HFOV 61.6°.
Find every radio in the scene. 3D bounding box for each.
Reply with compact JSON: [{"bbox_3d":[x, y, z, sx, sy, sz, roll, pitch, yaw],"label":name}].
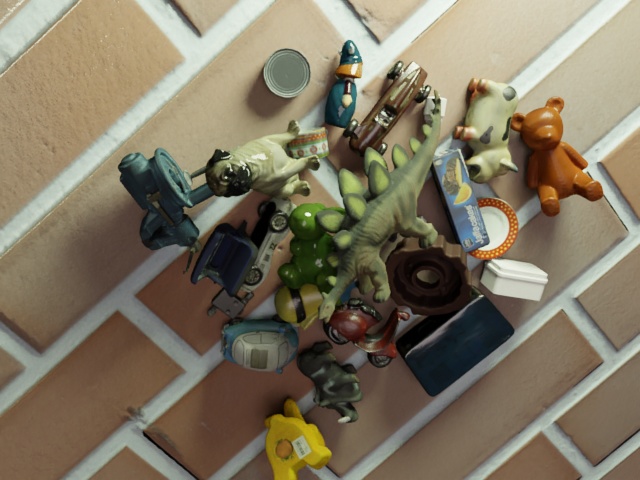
[{"bbox_3d":[0.283,0.212,1.147,0.229,0.073,0.131,-39,106,2],"label":"radio"}]

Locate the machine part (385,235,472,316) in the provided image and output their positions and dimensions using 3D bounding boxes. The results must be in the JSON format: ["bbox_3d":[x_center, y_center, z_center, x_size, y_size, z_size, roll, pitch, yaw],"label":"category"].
[{"bbox_3d":[0.217,0.070,1.074,0.180,0.056,0.179,9,122,14],"label":"machine part"}]

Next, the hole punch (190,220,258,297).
[{"bbox_3d":[-0.188,0.030,1.002,0.092,0.116,0.142,20,103,-30],"label":"hole punch"}]

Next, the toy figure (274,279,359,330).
[{"bbox_3d":[-0.004,0.103,1.072,0.180,0.082,0.089,-27,110,1],"label":"toy figure"}]

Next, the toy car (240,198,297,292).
[{"bbox_3d":[-0.109,0.007,1.032,0.056,0.074,0.201,21,101,-34],"label":"toy car"}]

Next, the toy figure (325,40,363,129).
[{"bbox_3d":[0.046,-0.285,0.988,0.058,0.064,0.154,4,104,-51],"label":"toy figure"}]

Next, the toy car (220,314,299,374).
[{"bbox_3d":[-0.117,0.213,1.073,0.162,0.103,0.109,5,103,-12],"label":"toy car"}]

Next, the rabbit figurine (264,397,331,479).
[{"bbox_3d":[-0.051,0.422,1.121,0.122,0.173,0.162,-45,62,4],"label":"rabbit figurine"}]

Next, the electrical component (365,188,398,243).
[{"bbox_3d":[0.119,-0.057,1.064,0.119,0.048,0.075,34,96,-15],"label":"electrical component"}]

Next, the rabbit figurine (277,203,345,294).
[{"bbox_3d":[-0.002,-0.003,0.999,0.121,0.159,0.170,16,140,27],"label":"rabbit figurine"}]

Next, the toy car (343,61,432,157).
[{"bbox_3d":[0.130,-0.245,1.017,0.089,0.053,0.202,38,98,-12],"label":"toy car"}]

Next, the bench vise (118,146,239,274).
[{"bbox_3d":[-0.235,-0.084,0.972,0.241,0.129,0.223,-28,109,4],"label":"bench vise"}]

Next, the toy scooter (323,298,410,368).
[{"bbox_3d":[0.105,0.175,1.101,0.184,0.075,0.135,35,110,-17],"label":"toy scooter"}]

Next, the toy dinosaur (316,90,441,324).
[{"bbox_3d":[0.119,-0.057,0.959,0.198,0.105,0.471,46,68,-28],"label":"toy dinosaur"}]

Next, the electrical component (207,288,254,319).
[{"bbox_3d":[-0.182,0.128,1.082,0.063,0.021,0.094,42,95,-16],"label":"electrical component"}]

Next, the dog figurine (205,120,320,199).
[{"bbox_3d":[-0.118,-0.110,0.930,0.190,0.172,0.121,-23,66,-27],"label":"dog figurine"}]

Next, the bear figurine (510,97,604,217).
[{"bbox_3d":[0.455,-0.166,1.046,0.120,0.132,0.195,-19,114,16],"label":"bear figurine"}]

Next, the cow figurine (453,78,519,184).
[{"bbox_3d":[0.331,-0.205,1.042,0.127,0.085,0.194,12,102,-5],"label":"cow figurine"}]

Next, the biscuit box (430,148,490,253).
[{"bbox_3d":[0.274,-0.077,1.062,0.059,0.063,0.202,-21,100,6],"label":"biscuit box"}]

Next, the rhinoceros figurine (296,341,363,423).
[{"bbox_3d":[0.027,0.305,1.132,0.112,0.073,0.190,-36,106,1],"label":"rhinoceros figurine"}]
